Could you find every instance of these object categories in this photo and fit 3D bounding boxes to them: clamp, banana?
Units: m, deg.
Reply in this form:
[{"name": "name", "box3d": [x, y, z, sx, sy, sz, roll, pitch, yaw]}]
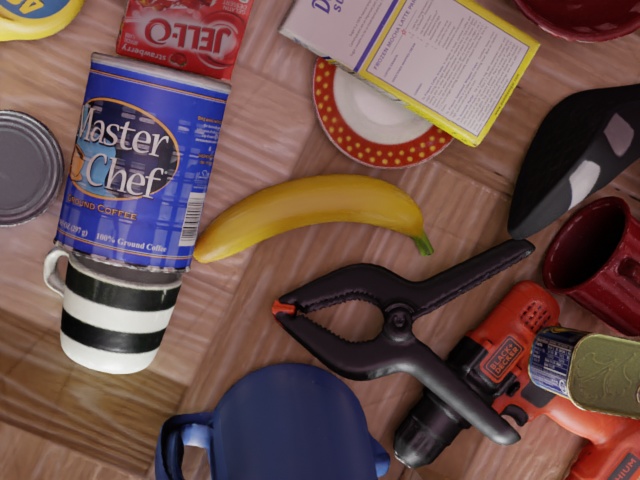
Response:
[{"name": "clamp", "box3d": [0.067, 0.077, 0.836, 0.210, 0.036, 0.164, 0, 71, 3]}, {"name": "banana", "box3d": [-0.002, -0.017, 0.839, 0.197, 0.037, 0.069, -1, 98, -10]}]

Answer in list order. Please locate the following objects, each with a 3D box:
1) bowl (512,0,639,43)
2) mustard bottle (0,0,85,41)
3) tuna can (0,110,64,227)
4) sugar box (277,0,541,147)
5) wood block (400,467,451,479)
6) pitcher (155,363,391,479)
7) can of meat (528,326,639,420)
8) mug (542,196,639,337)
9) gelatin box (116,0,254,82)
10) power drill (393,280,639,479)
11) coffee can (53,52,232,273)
[{"name": "bowl", "box3d": [0.202, -0.235, 0.832, 0.162, 0.055, 0.162, -2, 99, -10]}, {"name": "mustard bottle", "box3d": [-0.205, -0.203, 0.764, 0.096, 0.058, 0.191, 41, 90, -13]}, {"name": "tuna can", "box3d": [-0.234, -0.054, 0.794, 0.086, 0.034, 0.086, -2, 99, -10]}, {"name": "sugar box", "box3d": [0.066, -0.153, 0.804, 0.176, 0.048, 0.093, 30, 93, -9]}, {"name": "wood block", "box3d": [0.076, 0.303, 0.875, 0.090, 0.091, 0.206, 26, 93, -14]}, {"name": "pitcher", "box3d": [-0.026, 0.189, 0.762, 0.149, 0.243, 0.145, -31, 104, 2]}, {"name": "can of meat", "box3d": [0.221, 0.101, 0.819, 0.102, 0.084, 0.057, 11, 90, -12]}, {"name": "mug", "box3d": [0.245, 0.027, 0.852, 0.081, 0.117, 0.093, 35, 88, -18]}, {"name": "gelatin box", "box3d": [-0.099, -0.164, 0.788, 0.089, 0.030, 0.073, 13, 113, -17]}, {"name": "power drill", "box3d": [0.175, 0.154, 0.886, 0.187, 0.057, 0.184, 41, 90, -13]}, {"name": "coffee can", "box3d": [-0.129, -0.056, 0.776, 0.102, 0.103, 0.140, 12, 96, -12]}]
